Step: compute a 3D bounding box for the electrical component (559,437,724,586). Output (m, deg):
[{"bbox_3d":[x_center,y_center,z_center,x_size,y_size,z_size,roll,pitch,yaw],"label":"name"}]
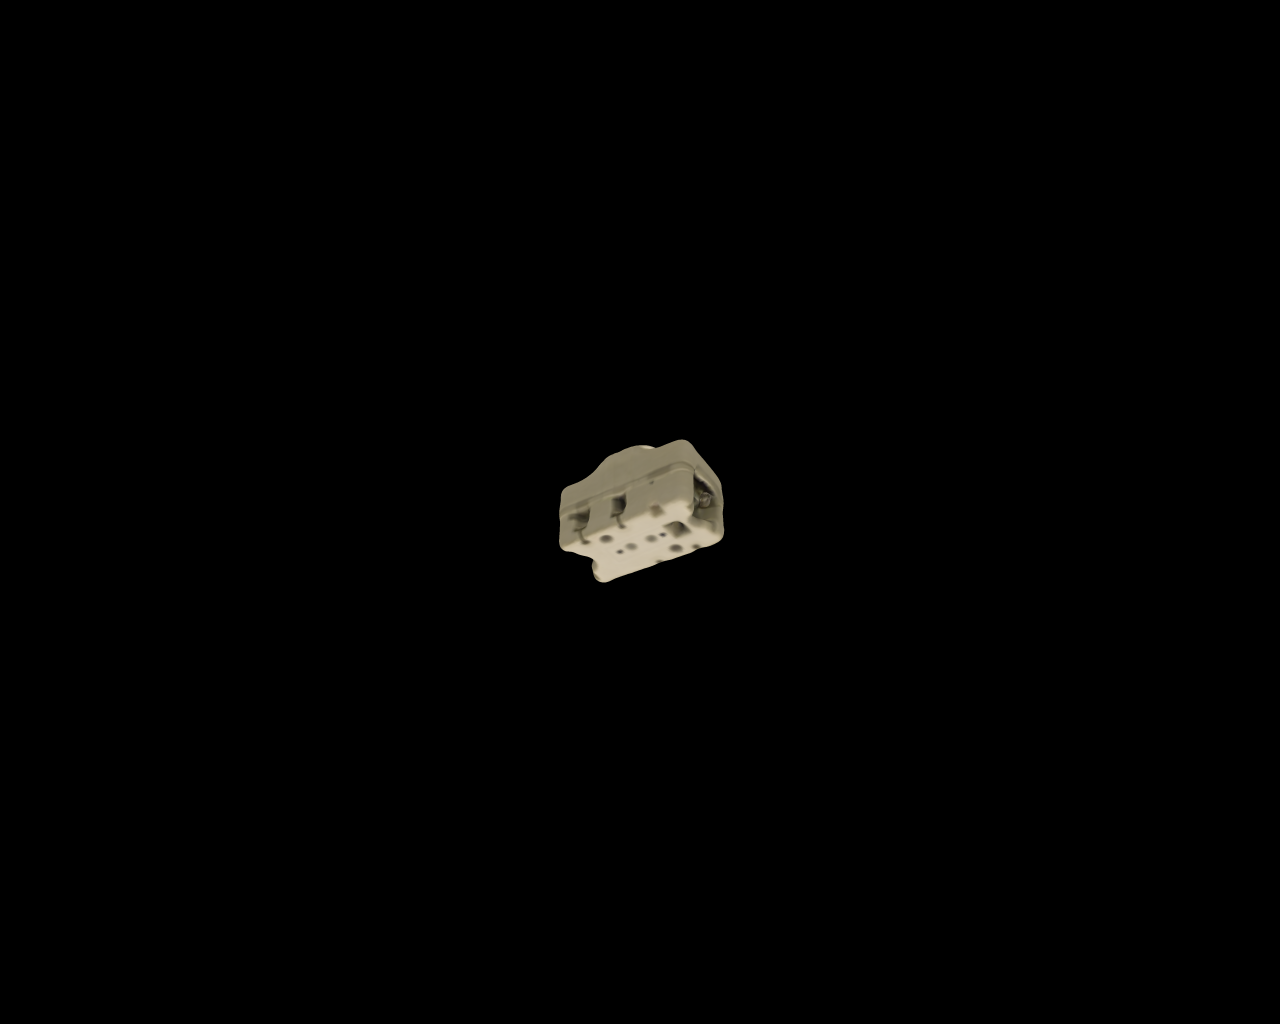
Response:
[{"bbox_3d":[0.001,-0.003,0.650,0.089,0.056,0.050,-21,-45,24],"label":"electrical component"}]
